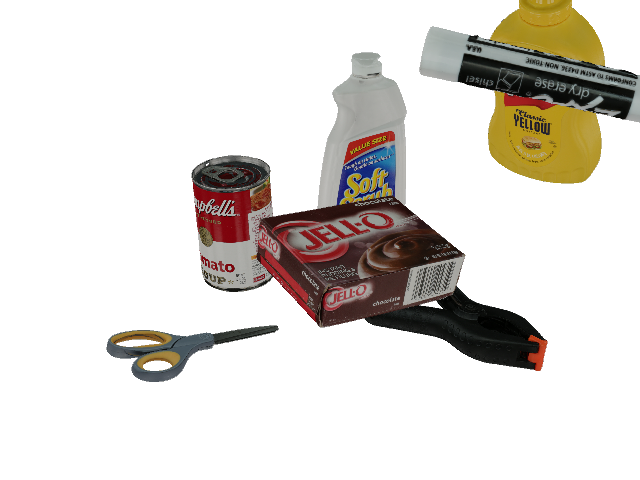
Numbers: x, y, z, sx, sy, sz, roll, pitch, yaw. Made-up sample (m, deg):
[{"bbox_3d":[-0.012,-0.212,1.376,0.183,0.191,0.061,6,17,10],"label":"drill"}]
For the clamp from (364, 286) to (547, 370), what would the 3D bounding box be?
[{"bbox_3d":[0.138,0.073,1.007,0.172,0.039,0.120,21,33,25],"label":"clamp"}]

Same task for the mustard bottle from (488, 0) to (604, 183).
[{"bbox_3d":[0.186,-0.137,0.884,0.096,0.191,0.058,21,53,28],"label":"mustard bottle"}]

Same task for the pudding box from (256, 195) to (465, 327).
[{"bbox_3d":[0.026,0.011,0.723,0.113,0.039,0.090,-9,35,-31],"label":"pudding box"}]

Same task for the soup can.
[{"bbox_3d":[-0.075,-0.015,0.937,0.068,0.102,0.068,-2,29,1],"label":"soup can"}]

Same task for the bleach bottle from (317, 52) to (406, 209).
[{"bbox_3d":[0.040,-0.073,1.133,0.102,0.251,0.068,-3,24,-4],"label":"bleach bottle"}]

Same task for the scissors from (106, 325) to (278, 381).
[{"bbox_3d":[-0.129,0.120,1.159,0.201,0.016,0.096,0,27,-20],"label":"scissors"}]

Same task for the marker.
[{"bbox_3d":[0.098,-0.058,0.399,0.121,0.020,0.020,14,2,8],"label":"marker"}]
